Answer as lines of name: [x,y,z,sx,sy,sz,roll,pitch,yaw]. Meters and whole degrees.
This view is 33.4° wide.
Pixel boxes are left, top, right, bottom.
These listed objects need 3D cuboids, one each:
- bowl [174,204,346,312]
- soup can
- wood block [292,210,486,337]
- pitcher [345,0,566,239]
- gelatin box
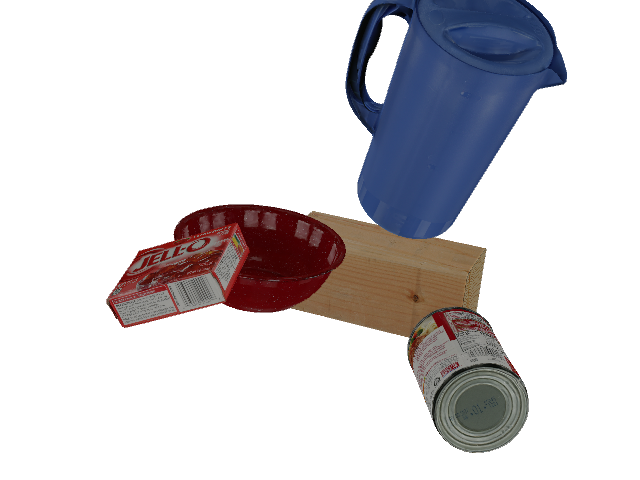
bowl: [-0.059,0.022,1.002,0.162,0.055,0.162,6,24,-3]
soup can: [0.104,0.097,0.760,0.068,0.068,0.102,0,19,-5]
wood block: [0.068,0.041,1.183,0.206,0.091,0.090,13,24,18]
pitcher: [0.107,-0.120,1.013,0.144,0.149,0.243,-12,-35,-28]
gelatin box: [-0.104,0.025,0.784,0.089,0.030,0.073,-15,24,20]
